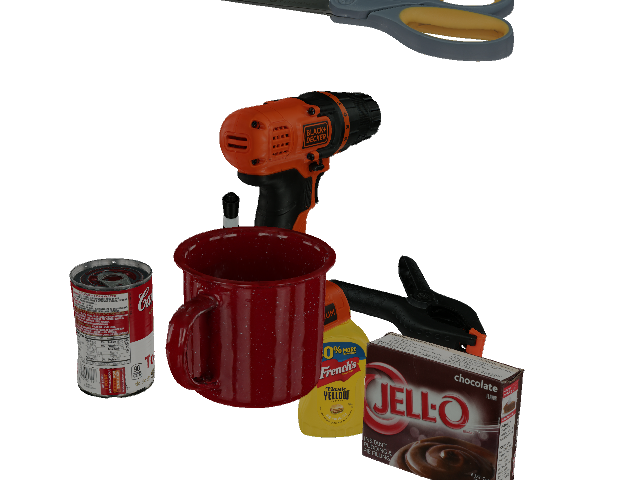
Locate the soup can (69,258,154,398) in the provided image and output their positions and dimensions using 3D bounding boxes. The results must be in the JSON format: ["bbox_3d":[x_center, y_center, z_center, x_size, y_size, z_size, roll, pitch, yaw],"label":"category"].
[{"bbox_3d":[-0.175,0.074,0.904,0.068,0.102,0.068,1,19,-1],"label":"soup can"}]

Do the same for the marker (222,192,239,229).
[{"bbox_3d":[-0.100,-0.004,1.188,0.020,0.121,0.020,2,40,-2],"label":"marker"}]

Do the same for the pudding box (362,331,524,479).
[{"bbox_3d":[0.085,0.123,0.761,0.114,0.090,0.039,12,19,32],"label":"pudding box"}]

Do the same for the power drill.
[{"bbox_3d":[-0.011,-0.023,0.839,0.057,0.188,0.184,9,17,34],"label":"power drill"}]

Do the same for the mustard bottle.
[{"bbox_3d":[0.019,0.162,1.407,0.096,0.192,0.058,-1,16,-5],"label":"mustard bottle"}]

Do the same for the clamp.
[{"bbox_3d":[0.100,0.064,1.052,0.172,0.039,0.120,28,40,32],"label":"clamp"}]

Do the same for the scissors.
[{"bbox_3d":[0.032,-0.151,0.668,0.202,0.016,0.096,20,43,25],"label":"scissors"}]

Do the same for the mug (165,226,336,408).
[{"bbox_3d":[-0.045,0.048,0.615,0.093,0.081,0.117,14,24,30],"label":"mug"}]
